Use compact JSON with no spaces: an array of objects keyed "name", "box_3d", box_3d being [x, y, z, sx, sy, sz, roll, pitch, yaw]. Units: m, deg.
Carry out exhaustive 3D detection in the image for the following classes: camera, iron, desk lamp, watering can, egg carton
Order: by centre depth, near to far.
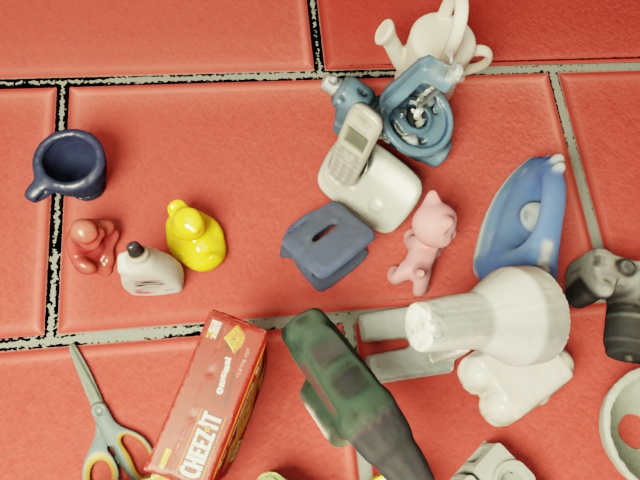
[{"name":"desk lamp","box_3d":[0.167,0.112,0.707,0.203,0.213,0.118,-8,72,-8]},{"name":"egg carton","box_3d":[0.264,0.176,0.771,0.150,0.069,0.107,-32,77,-15]},{"name":"camera","box_3d":[0.427,0.094,0.800,0.143,0.101,0.137,17,70,0]},{"name":"iron","box_3d":[0.306,-0.036,0.809,0.118,0.141,0.258,17,70,0]},{"name":"watering can","box_3d":[0.171,-0.287,0.853,0.173,0.194,0.101,-14,73,-10]}]

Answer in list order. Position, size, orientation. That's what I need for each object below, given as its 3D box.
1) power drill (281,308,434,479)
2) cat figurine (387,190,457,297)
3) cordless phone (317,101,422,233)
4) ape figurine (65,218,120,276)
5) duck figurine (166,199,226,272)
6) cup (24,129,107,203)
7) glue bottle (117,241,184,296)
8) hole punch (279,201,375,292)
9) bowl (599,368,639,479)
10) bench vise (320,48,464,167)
[{"name":"power drill","box_3d":[0.036,0.192,0.669,0.076,0.208,0.229,-33,77,-15]},{"name":"cat figurine","box_3d":[0.150,0.002,0.793,0.067,0.117,0.128,22,71,2]},{"name":"cordless phone","box_3d":[0.076,-0.100,0.784,0.147,0.185,0.094,35,72,6]},{"name":"ape figurine","box_3d":[-0.305,0.001,0.760,0.076,0.092,0.078,42,72,9]},{"name":"duck figurine","box_3d":[-0.172,-0.010,0.781,0.077,0.086,0.104,-35,78,-15]},{"name":"cup","box_3d":[-0.340,-0.082,0.783,0.091,0.095,0.118,39,72,8]},{"name":"glue bottle","box_3d":[-0.218,0.033,0.715,0.078,0.173,0.037,-7,72,-8]},{"name":"hole punch","box_3d":[0.007,0.003,0.792,0.109,0.091,0.101,-38,79,-16]},{"name":"bowl","box_3d":[0.440,0.255,0.760,0.167,0.074,0.167,2,71,-5]},{"name":"bench vise","box_3d":[0.103,-0.186,0.798,0.207,0.219,0.121,6,71,-4]}]
